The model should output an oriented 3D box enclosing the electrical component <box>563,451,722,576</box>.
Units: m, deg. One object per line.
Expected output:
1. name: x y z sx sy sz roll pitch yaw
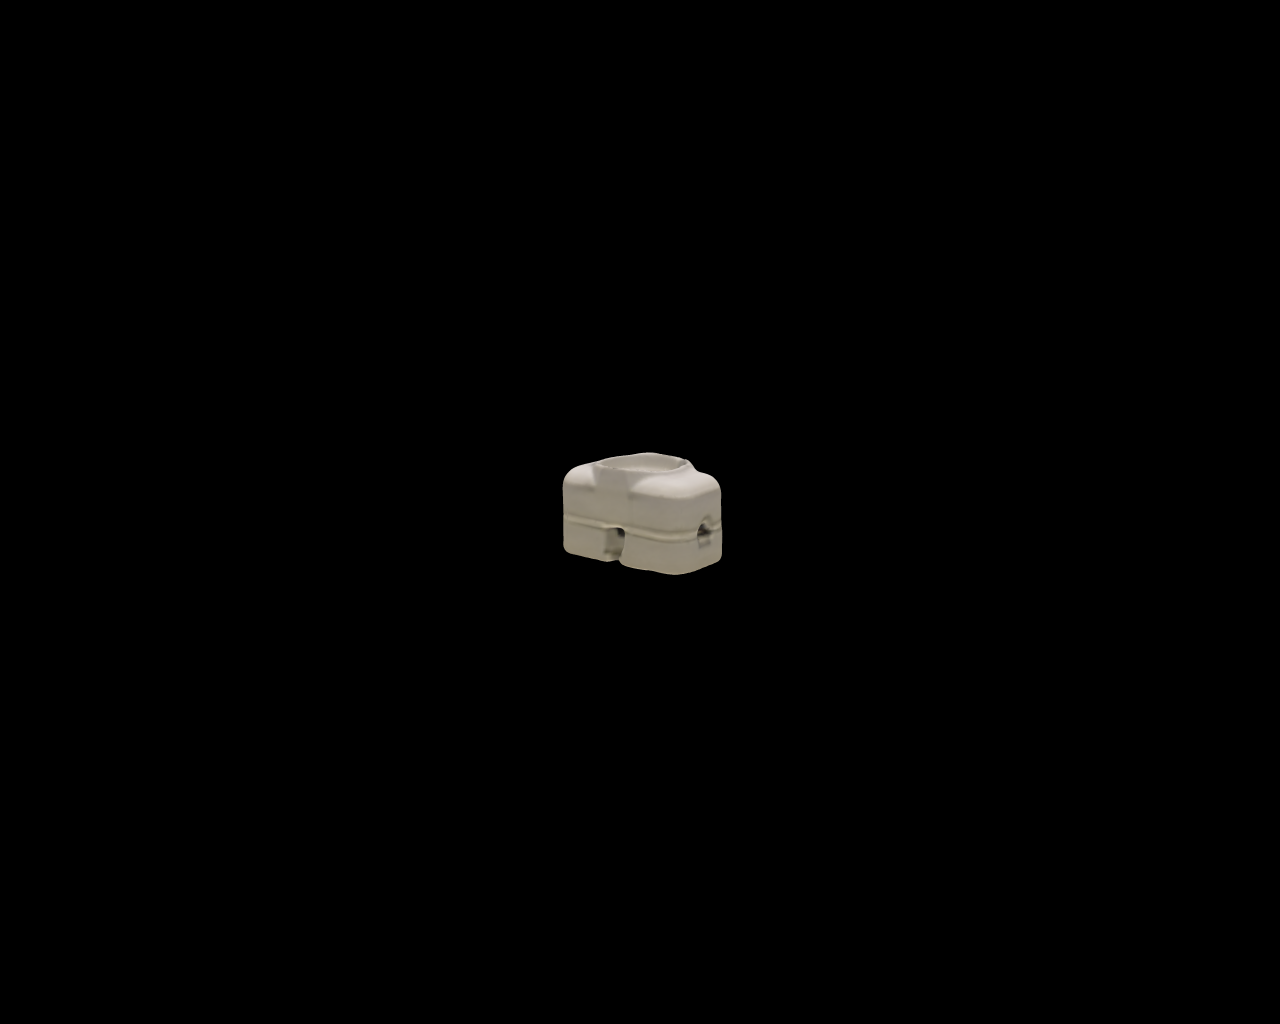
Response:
1. electrical component: 0.001 -0.003 0.650 0.095 0.059 0.054 11 18 37
